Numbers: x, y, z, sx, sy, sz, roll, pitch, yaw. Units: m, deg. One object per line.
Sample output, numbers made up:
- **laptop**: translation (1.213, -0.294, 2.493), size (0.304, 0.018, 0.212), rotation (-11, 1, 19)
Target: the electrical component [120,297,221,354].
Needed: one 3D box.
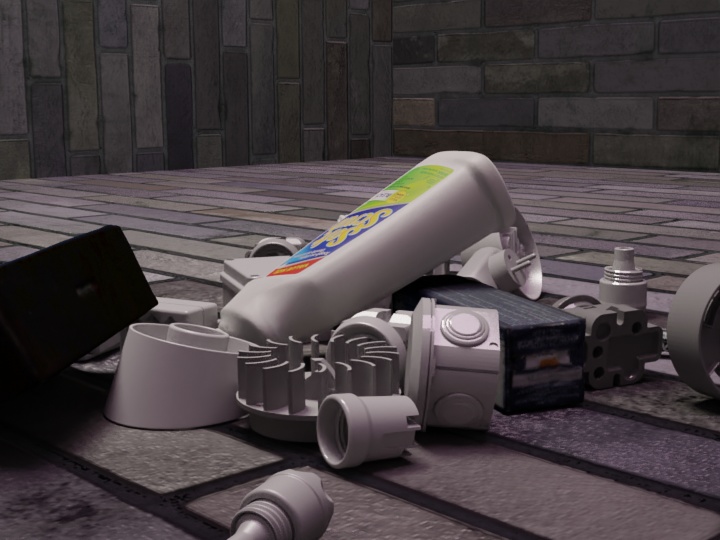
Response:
- **electrical component**: translation (-0.136, 0.046, 0.830), size (0.066, 0.047, 0.077), rotation (4, 10, 28)

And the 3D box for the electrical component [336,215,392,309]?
- **electrical component**: translation (0.000, 0.000, 0.953), size (0.048, 0.099, 0.099), rotation (11, 7, -10)

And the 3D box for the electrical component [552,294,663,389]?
- **electrical component**: translation (0.166, 0.049, 0.765), size (0.078, 0.058, 0.057), rotation (-5, 13, -26)

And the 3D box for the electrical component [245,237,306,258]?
- **electrical component**: translation (-0.084, -0.005, 1.115), size (0.078, 0.058, 0.057), rotation (1, 6, 7)

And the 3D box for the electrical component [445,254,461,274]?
- **electrical component**: translation (0.069, -0.009, 1.108), size (0.081, 0.063, 0.042), rotation (3, 9, 19)

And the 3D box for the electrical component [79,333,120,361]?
- **electrical component**: translation (-0.217, 0.032, 0.869), size (0.061, 0.061, 0.096), rotation (3, 10, 19)

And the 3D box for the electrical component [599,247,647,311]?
- **electrical component**: translation (0.241, 0.011, 0.983), size (0.043, 0.062, 0.043), rotation (0, 9, 0)

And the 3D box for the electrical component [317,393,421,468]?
- **electrical component**: translation (0.005, 0.087, 0.592), size (0.046, 0.040, 0.040), rotation (0, 8, -30)

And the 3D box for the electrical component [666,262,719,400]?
- **electrical component**: translation (0.252, 0.040, 0.696), size (0.099, 0.099, 0.064), rotation (-5, 4, -26)

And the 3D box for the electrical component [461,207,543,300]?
- **electrical component**: translation (0.142, -0.018, 1.073), size (0.064, 0.099, 0.099), rotation (-2, 7, 30)

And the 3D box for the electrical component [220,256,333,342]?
- **electrical component**: translation (-0.073, 0.024, 0.929), size (0.078, 0.057, 0.113), rotation (-4, 10, -19)

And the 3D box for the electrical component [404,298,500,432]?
- **electrical component**: translation (0.054, 0.058, 0.648), size (0.051, 0.080, 0.080), rotation (5, 9, 0)

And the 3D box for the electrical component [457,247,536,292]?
- **electrical component**: translation (0.125, 0.005, 0.983), size (0.079, 0.043, 0.077), rotation (-26, 9, 30)

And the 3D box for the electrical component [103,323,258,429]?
- **electrical component**: translation (-0.112, 0.070, 0.704), size (0.099, 0.064, 0.099), rotation (12, 3, -1)

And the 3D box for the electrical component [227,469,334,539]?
- **electrical component**: translation (-0.039, 0.110, 0.464), size (0.035, 0.035, 0.061), rotation (5, 13, 28)

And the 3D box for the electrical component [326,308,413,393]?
- **electrical component**: translation (0.012, 0.057, 0.725), size (0.078, 0.058, 0.057), rotation (4, 8, 24)

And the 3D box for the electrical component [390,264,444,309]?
- **electrical component**: translation (0.048, 0.010, 1.012), size (0.050, 0.055, 0.089), rotation (-2, 9, -7)
